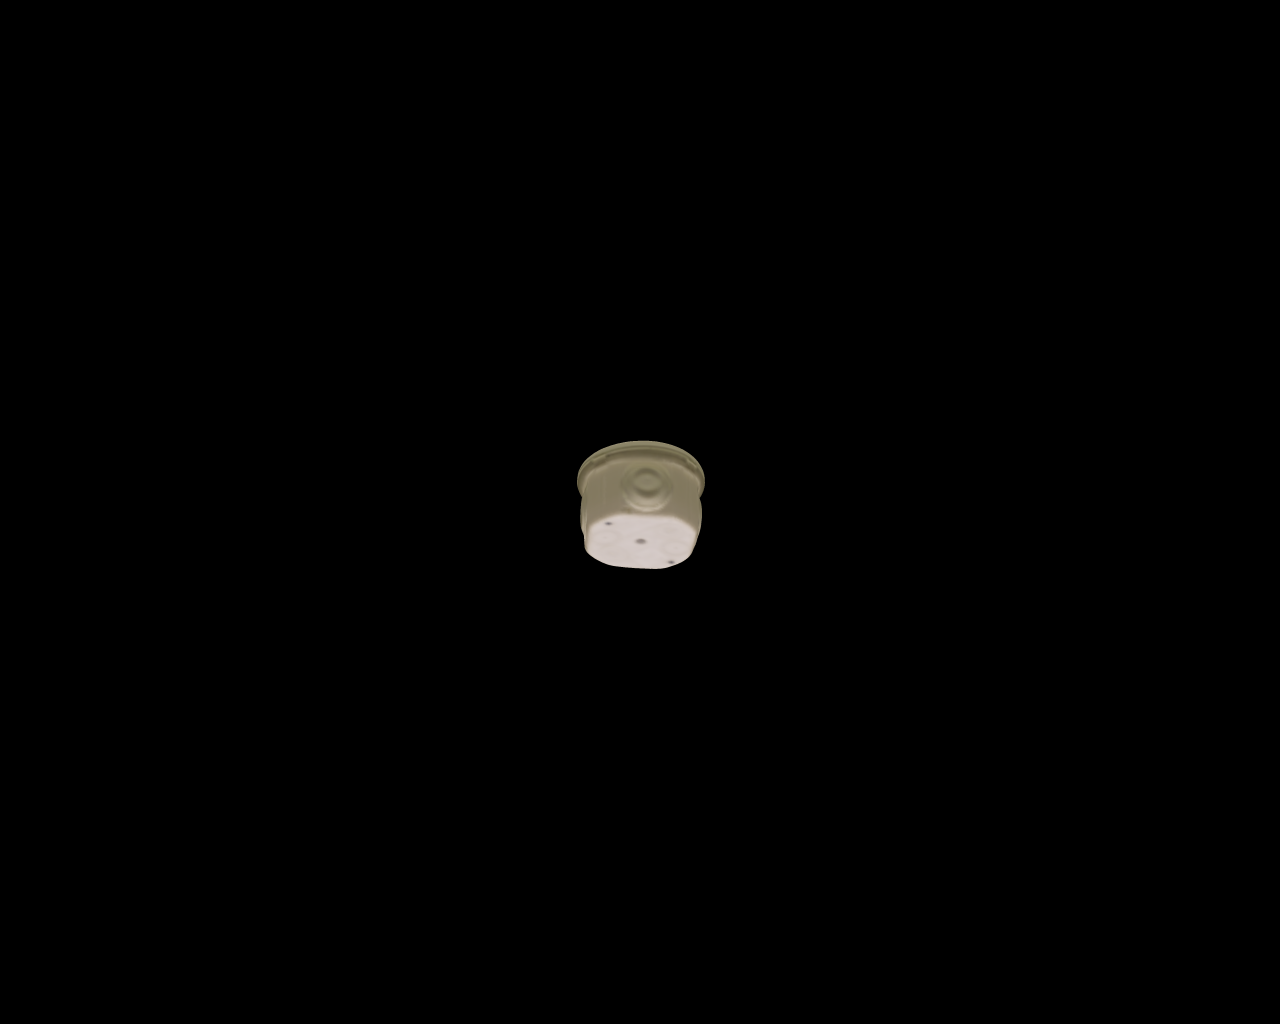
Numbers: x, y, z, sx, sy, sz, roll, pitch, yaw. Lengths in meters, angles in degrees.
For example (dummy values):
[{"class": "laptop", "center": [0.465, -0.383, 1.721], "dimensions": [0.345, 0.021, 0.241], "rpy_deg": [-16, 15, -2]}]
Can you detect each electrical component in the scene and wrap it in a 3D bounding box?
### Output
[{"class": "electrical component", "center": [0.001, -0.003, 0.650], "dimensions": [0.080, 0.051, 0.080], "rpy_deg": [0, -31, 0]}]
